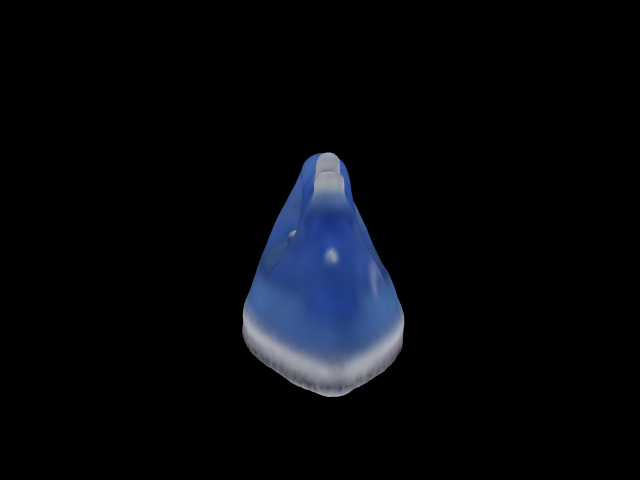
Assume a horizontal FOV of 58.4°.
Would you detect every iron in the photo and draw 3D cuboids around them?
[{"bbox_3d":[0.004,0.001,0.400,0.118,0.141,0.258,0,2,-3],"label":"iron"}]
